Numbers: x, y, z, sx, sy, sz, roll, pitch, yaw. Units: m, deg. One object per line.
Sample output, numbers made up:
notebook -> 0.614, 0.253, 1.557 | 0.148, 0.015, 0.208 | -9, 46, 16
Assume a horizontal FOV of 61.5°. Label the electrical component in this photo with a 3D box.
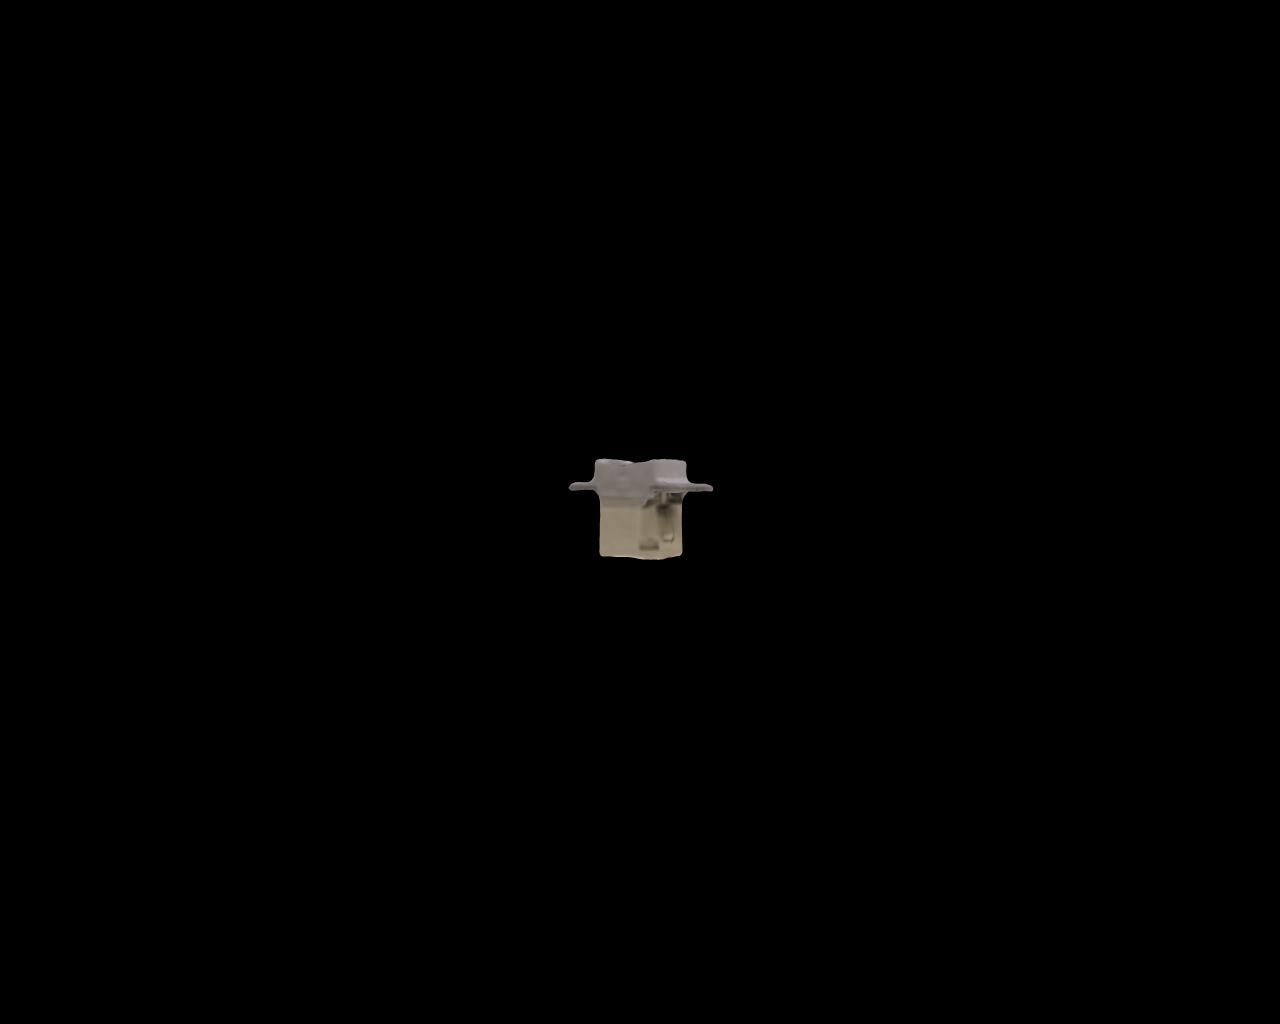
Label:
electrical component -> 0.001, -0.003, 0.650 | 0.081, 0.063, 0.042 | 1, 2, 34
